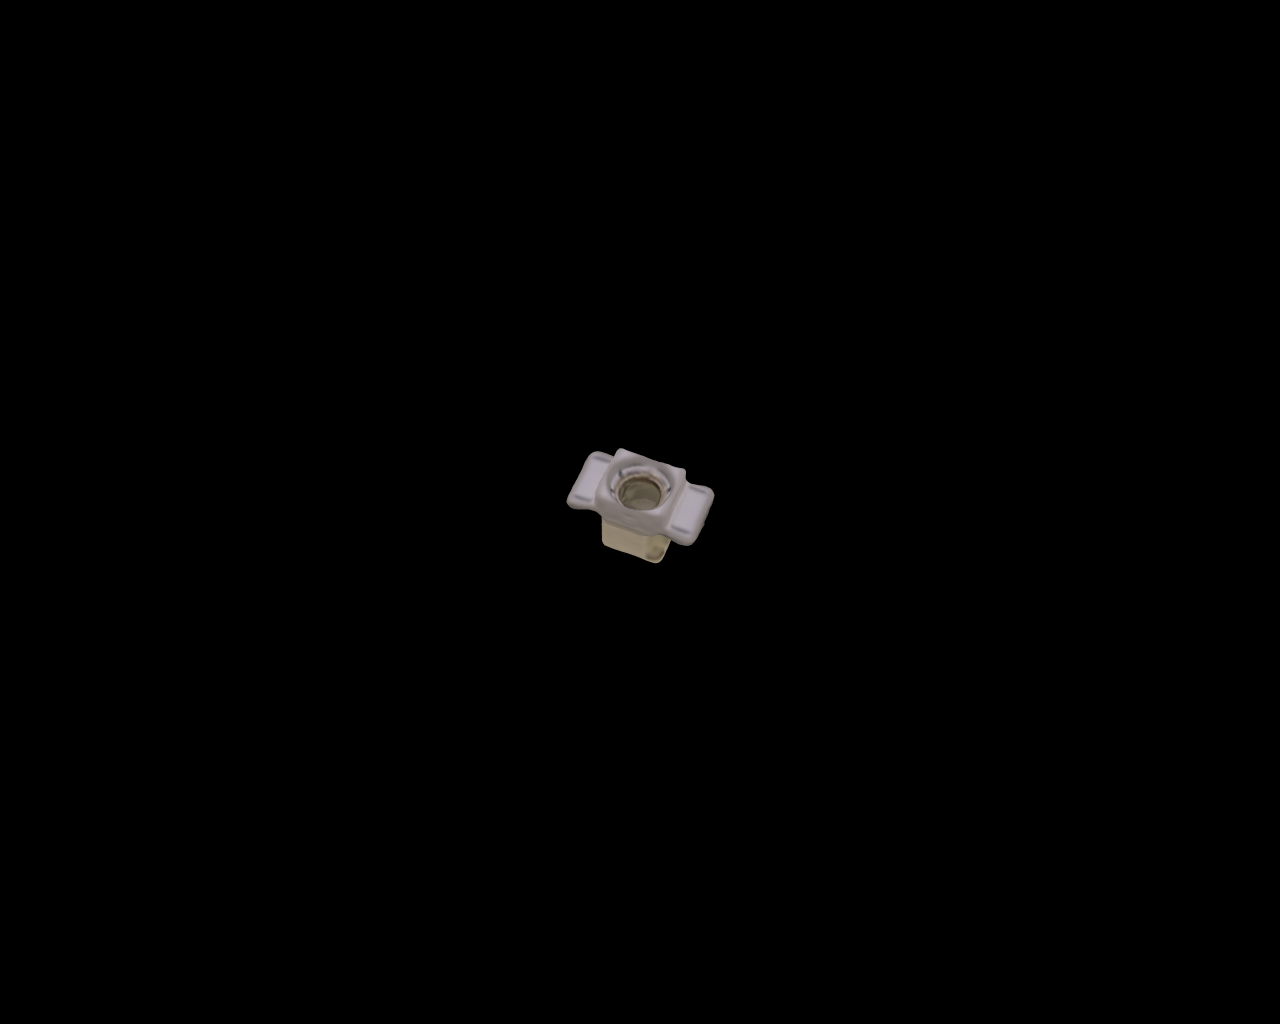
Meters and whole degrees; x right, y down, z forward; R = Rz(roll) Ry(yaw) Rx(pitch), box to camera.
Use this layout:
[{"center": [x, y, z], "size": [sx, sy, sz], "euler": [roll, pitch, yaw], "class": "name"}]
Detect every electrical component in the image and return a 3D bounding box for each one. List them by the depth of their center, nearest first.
[{"center": [0.001, -0.003, 0.650], "size": [0.081, 0.042, 0.063], "euler": [20, -31, 13], "class": "electrical component"}]
